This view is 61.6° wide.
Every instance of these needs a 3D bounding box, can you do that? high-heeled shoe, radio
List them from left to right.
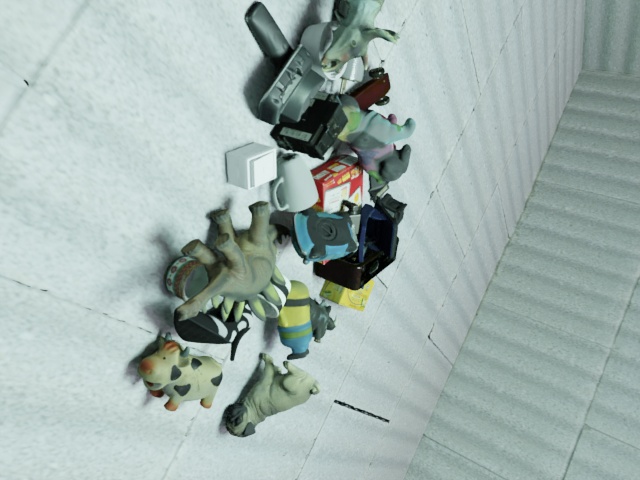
[{"bbox_3d":[-0.192,0.131,1.009,0.248,0.086,0.145,63,26,-55],"label":"high-heeled shoe"},{"bbox_3d":[0.101,0.039,1.391,0.229,0.131,0.073,-32,135,-46],"label":"radio"}]

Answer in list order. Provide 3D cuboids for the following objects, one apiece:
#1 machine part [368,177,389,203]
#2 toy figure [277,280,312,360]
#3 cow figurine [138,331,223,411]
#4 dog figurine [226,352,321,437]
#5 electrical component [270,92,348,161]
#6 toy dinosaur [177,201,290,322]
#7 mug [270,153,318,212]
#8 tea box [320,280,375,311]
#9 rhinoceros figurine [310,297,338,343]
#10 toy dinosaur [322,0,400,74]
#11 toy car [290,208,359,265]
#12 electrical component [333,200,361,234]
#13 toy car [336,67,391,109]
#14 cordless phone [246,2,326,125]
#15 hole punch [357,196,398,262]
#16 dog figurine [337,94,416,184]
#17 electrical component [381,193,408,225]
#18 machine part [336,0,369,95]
[{"bbox_3d":[0.161,-0.171,1.460,0.084,0.039,0.138,-42,143,-25],"label":"machine part"},{"bbox_3d":[-0.057,0.180,1.230,0.089,0.082,0.180,-13,95,-9],"label":"toy figure"},{"bbox_3d":[-0.253,0.243,0.992,0.194,0.086,0.127,28,89,-58],"label":"cow figurine"},{"bbox_3d":[-0.108,0.379,1.230,0.121,0.173,0.190,54,53,-43],"label":"dog figurine"},{"bbox_3d":[-0.014,-0.232,1.060,0.134,0.115,0.058,-59,150,-14],"label":"electrical component"},{"bbox_3d":[-0.131,0.034,0.996,0.471,0.105,0.198,-53,135,-60],"label":"toy dinosaur"},{"bbox_3d":[-0.064,-0.117,1.095,0.109,0.081,0.107,-37,125,-33],"label":"mug"},{"bbox_3d":[0.078,0.133,1.476,0.169,0.068,0.098,24,87,-59],"label":"tea box"},{"bbox_3d":[-0.018,0.197,1.365,0.190,0.073,0.112,48,56,-55],"label":"rhinoceros figurine"},{"bbox_3d":[0.076,-0.509,0.987,0.192,0.131,0.404,22,70,-68],"label":"toy dinosaur"},{"bbox_3d":[-0.002,-0.003,1.149,0.161,0.103,0.109,-2,71,-36],"label":"toy car"},{"bbox_3d":[0.059,-0.039,1.228,0.078,0.045,0.102,-13,122,-21],"label":"electrical component"},{"bbox_3d":[0.095,-0.325,1.242,0.202,0.053,0.089,-44,131,-30],"label":"toy car"},{"bbox_3d":[-0.086,-0.309,0.953,0.146,0.089,0.184,-59,137,-17],"label":"cordless phone"},{"bbox_3d":[0.122,-0.019,1.295,0.092,0.116,0.142,-12,127,-13],"label":"hole punch"},{"bbox_3d":[0.084,-0.215,1.167,0.219,0.109,0.191,-4,116,-24],"label":"dog figurine"},{"bbox_3d":[0.199,-0.072,1.540,0.048,0.075,0.119,-48,165,-33],"label":"electrical component"},{"bbox_3d":[0.066,-0.419,1.114,0.079,0.079,0.243,-15,121,-55],"label":"machine part"}]
